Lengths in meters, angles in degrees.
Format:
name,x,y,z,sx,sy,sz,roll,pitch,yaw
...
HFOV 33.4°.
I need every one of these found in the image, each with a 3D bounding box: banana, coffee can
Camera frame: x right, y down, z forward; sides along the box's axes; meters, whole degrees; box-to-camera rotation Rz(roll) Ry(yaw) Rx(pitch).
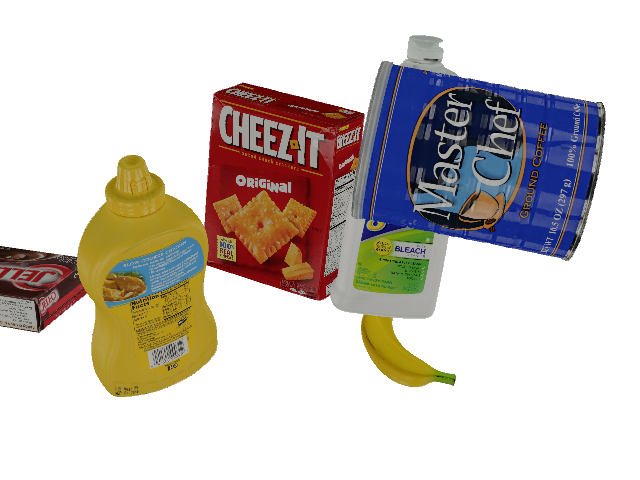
name,x,y,z,sx,sy,sz,roll,pitch,yaw
banana,0.083,0.118,1.223,0.069,0.037,0.198,7,23,-23
coffee can,0.098,-0.051,0.679,0.140,0.103,0.103,12,1,5

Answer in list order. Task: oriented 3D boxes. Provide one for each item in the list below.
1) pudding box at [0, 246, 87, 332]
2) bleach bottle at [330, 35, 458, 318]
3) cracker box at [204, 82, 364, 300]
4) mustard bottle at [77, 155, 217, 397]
name,x,y,z,sx,sy,sz,roll,pitch,yaw
pudding box,-0.276,0.041,0.951,0.114,0.039,0.090,5,22,17
bleach bottle,0.071,-0.057,0.958,0.102,0.251,0.068,6,20,1
cracker box,-0.047,-0.055,1.216,0.164,0.214,0.072,17,26,24
mustard bottle,-0.128,0.023,0.779,0.096,0.192,0.058,-21,42,-25
